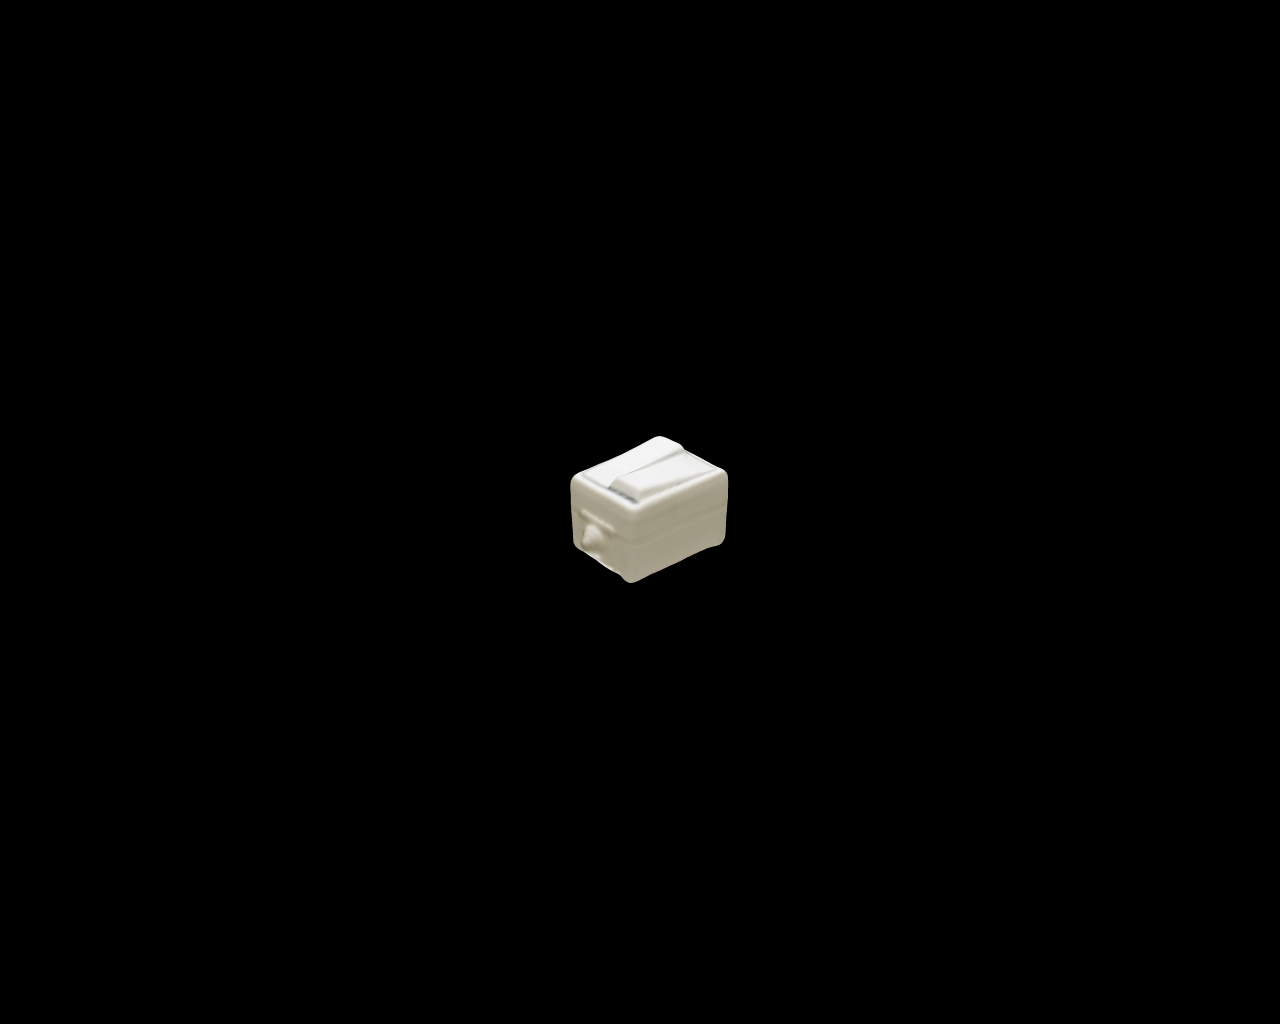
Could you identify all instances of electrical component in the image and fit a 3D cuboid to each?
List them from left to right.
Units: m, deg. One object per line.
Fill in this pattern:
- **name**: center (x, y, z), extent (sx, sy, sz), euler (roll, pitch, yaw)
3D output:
- **electrical component**: center (0.001, -0.003, 0.650), extent (0.096, 0.061, 0.062), euler (-22, 37, -33)
